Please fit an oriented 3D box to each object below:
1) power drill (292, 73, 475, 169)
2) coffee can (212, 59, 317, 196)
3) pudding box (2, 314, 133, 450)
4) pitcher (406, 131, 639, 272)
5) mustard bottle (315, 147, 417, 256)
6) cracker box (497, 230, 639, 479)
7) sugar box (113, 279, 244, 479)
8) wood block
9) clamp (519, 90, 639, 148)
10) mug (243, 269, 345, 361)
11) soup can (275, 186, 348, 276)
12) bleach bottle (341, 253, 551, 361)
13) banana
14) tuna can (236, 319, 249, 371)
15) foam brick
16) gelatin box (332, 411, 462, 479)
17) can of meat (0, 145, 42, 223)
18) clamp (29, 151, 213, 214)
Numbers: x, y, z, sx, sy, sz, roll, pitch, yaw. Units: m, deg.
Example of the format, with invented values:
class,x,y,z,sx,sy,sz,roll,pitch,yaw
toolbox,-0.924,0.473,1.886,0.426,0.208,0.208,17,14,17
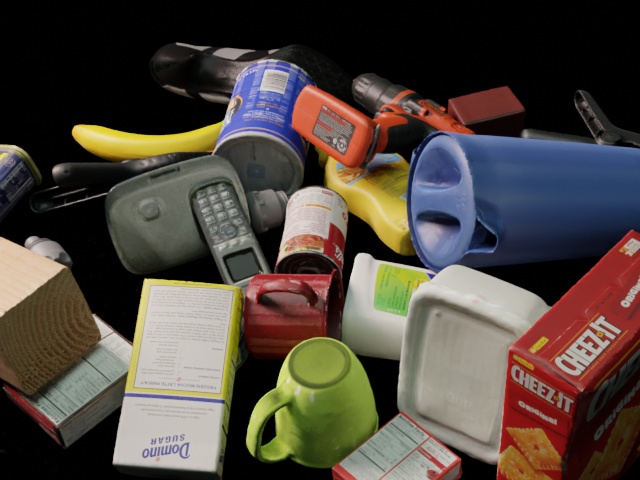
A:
class,x,y,z,sx,sy,sz,roll,pitch,yaw
power drill,0.060,-0.134,1.166,0.187,0.057,0.185,-10,37,-46
coffee can,-0.060,-0.122,1.202,0.103,0.103,0.140,3,45,7
pudding box,-0.226,0.131,1.003,0.090,0.039,0.113,32,57,32
pitcher,0.212,-0.044,1.057,0.242,0.145,0.149,-1,73,-22
mustard bottle,0.061,-0.060,1.160,0.096,0.058,0.192,-28,49,-29
cracker box,0.217,0.124,0.850,0.072,0.214,0.164,32,54,31
sugar box,-0.124,0.125,0.960,0.093,0.048,0.176,4,66,5
wood block,-0.315,0.056,1.014,0.206,0.090,0.090,19,48,41
clamp,0.326,-0.112,1.209,0.172,0.039,0.120,30,59,23
mug,-0.026,0.068,1.000,0.081,0.117,0.093,1,64,12
soup can,-0.007,0.001,1.097,0.068,0.068,0.102,2,44,6
bleach bottle,0.151,0.077,1.014,0.251,0.068,0.102,7,42,8
banana,-0.196,-0.113,1.252,0.198,0.037,0.069,-3,37,1
tuna can,-0.112,0.096,1.032,0.086,0.034,0.086,-2,44,2
foam brick,0.191,-0.136,1.234,0.078,0.053,0.051,-14,45,-11
gelatin box,0.066,0.200,0.916,0.089,0.030,0.073,-34,50,-28
can of meat,-0.376,-0.058,1.184,0.102,0.057,0.083,6,47,31
clamp,-0.206,-0.070,1.155,0.209,0.165,0.036,-12,87,-18
